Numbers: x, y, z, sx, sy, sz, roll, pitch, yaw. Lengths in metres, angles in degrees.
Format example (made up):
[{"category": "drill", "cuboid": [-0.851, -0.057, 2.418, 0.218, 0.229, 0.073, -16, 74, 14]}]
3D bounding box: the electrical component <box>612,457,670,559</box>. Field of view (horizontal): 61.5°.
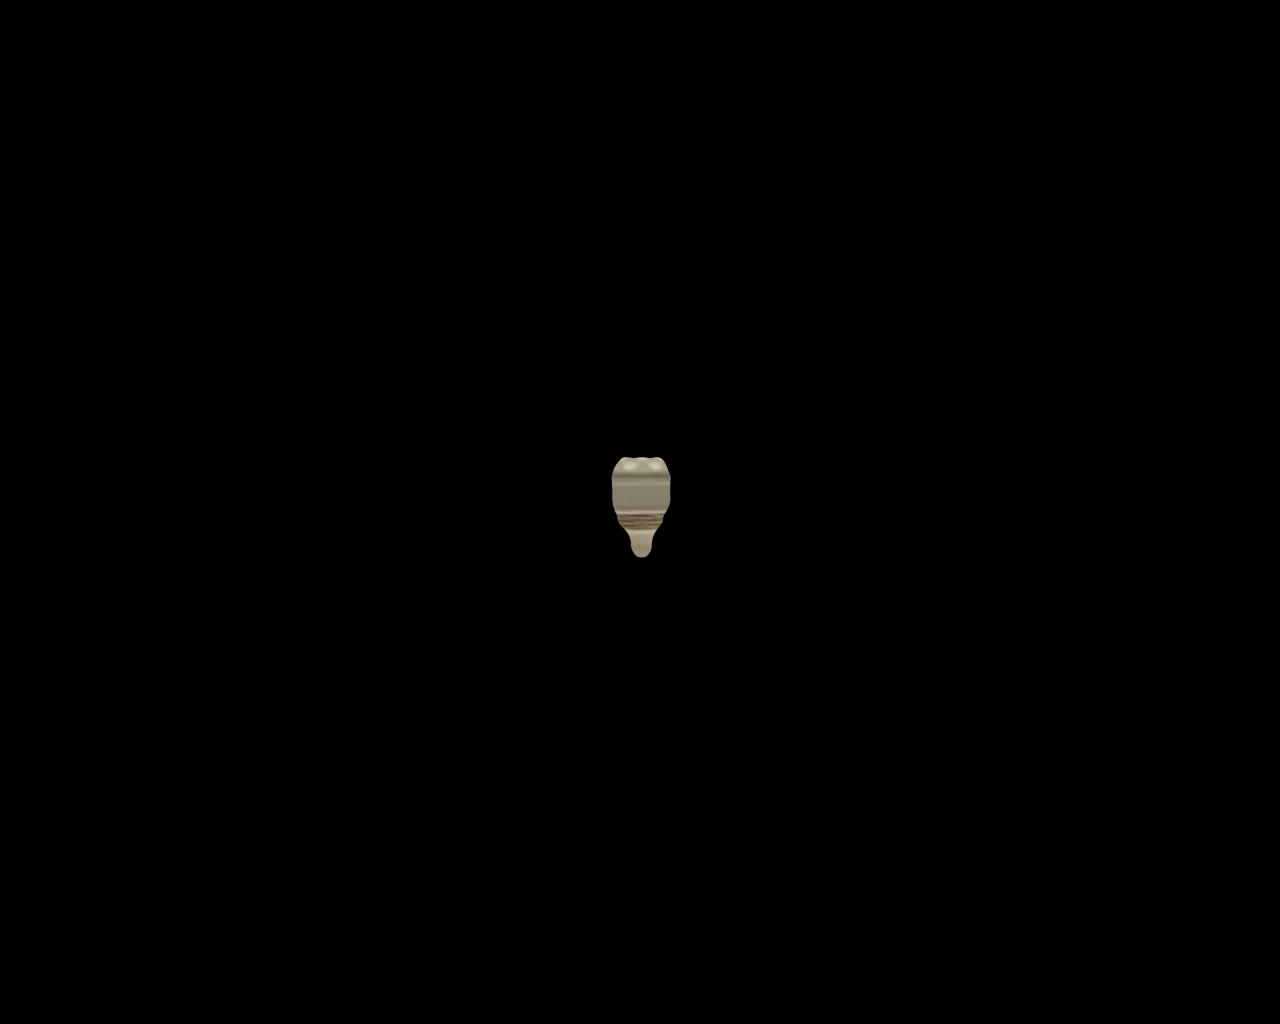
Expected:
[{"category": "electrical component", "cuboid": [0.001, -0.003, 0.650, 0.035, 0.061, 0.035, 0, 2, 0]}]
